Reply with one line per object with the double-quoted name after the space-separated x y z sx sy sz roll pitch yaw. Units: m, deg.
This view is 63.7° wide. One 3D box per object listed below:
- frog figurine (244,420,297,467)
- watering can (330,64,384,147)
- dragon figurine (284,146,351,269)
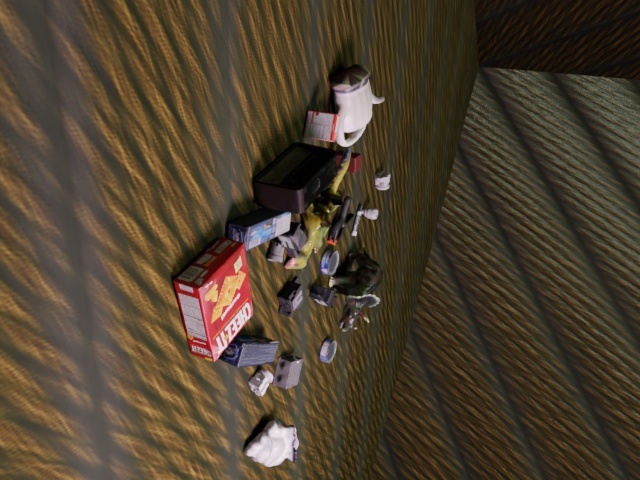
-0.156 0.602 1.513 0.159 0.124 0.135 1 113 -31 "frog figurine"
0.119 -0.436 1.587 0.355 0.104 0.219 -56 148 -41 "watering can"
0.005 -0.078 1.554 0.419 0.122 0.237 -59 169 -34 "dragon figurine"
